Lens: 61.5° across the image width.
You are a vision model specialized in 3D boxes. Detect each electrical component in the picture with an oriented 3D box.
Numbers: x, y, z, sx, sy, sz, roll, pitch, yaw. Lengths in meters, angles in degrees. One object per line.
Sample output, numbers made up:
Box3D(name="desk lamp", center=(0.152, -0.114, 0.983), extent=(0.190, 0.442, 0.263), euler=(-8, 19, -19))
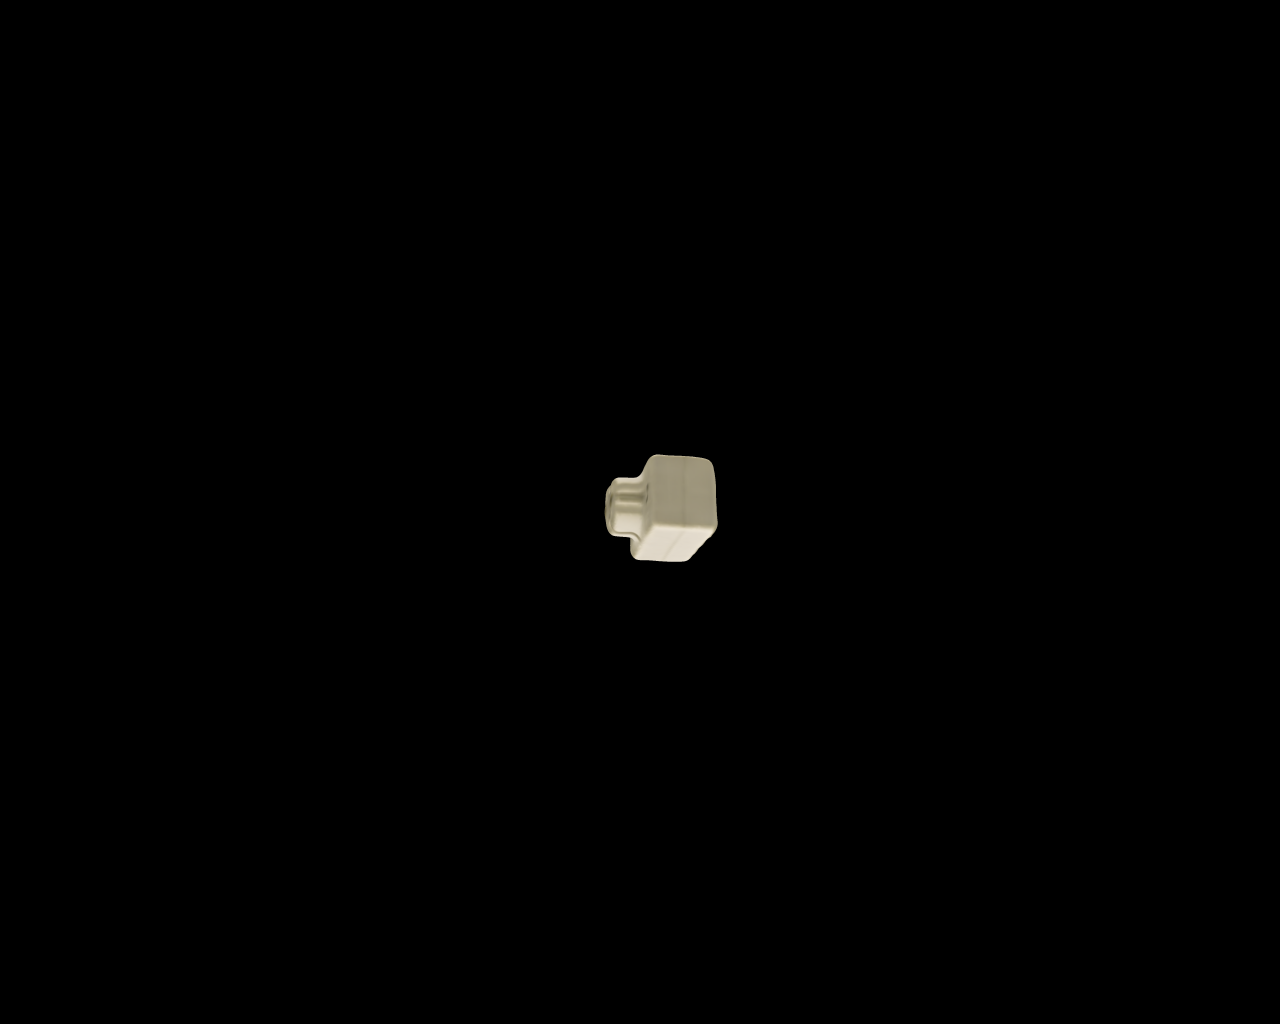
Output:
Box3D(name="electrical component", center=(0.001, -0.003, 0.650), extent=(0.077, 0.047, 0.065), euler=(4, -20, -11))
